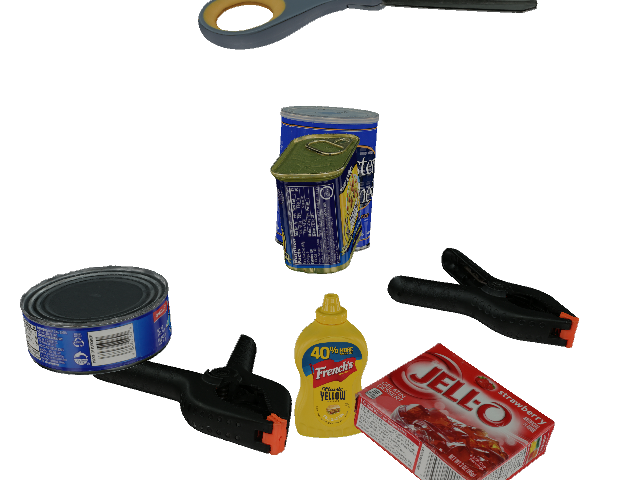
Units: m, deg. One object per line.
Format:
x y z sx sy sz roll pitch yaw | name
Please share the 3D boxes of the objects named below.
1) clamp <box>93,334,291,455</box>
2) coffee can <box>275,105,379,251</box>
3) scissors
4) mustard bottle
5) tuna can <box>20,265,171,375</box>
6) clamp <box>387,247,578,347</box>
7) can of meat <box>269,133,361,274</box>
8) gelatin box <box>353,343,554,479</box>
-0.081 0.127 0.926 0.164 0.036 0.210 -8 19 -39 | clamp
0.006 -0.066 1.124 0.103 0.140 0.103 3 13 -1 | coffee can
0.013 -0.133 0.622 0.202 0.096 0.016 22 -27 25 | scissors
0.014 0.162 1.402 0.096 0.192 0.058 -1 17 -5 | mustard bottle
-0.131 0.046 0.629 0.086 0.034 0.086 -3 20 1 | tuna can
0.160 0.051 0.997 0.172 0.039 0.120 20 32 19 | clamp
0.000 -0.030 0.849 0.057 0.084 0.102 0 23 13 | can of meat
0.074 0.103 0.607 0.073 0.030 0.089 -25 46 -37 | gelatin box
